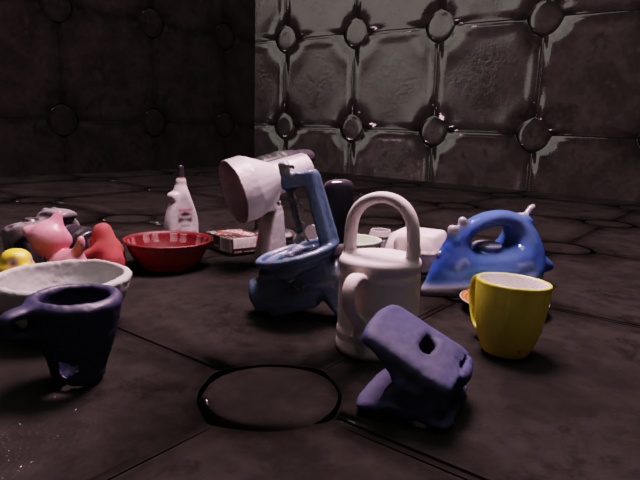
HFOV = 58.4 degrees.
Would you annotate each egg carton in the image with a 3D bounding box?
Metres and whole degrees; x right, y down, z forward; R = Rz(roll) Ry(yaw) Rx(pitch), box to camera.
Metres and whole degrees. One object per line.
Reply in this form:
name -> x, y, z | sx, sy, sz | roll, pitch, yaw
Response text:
egg carton -> 0.193, 0.016, 1.134 | 0.107, 0.069, 0.151 | 7, 13, 24

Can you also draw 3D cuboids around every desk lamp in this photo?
desk lamp -> -0.086, -0.057, 1.088 | 0.204, 0.213, 0.117 | -5, 13, -31

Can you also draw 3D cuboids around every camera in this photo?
camera -> -0.474, -0.003, 1.040 | 0.136, 0.101, 0.143 | 8, 13, 29

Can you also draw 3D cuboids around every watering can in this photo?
watering can -> 0.073, 0.037, 0.697 | 0.101, 0.194, 0.173 | 3, 12, 8

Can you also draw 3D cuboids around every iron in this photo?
iron -> 0.281, 0.013, 0.981 | 0.259, 0.141, 0.118 | -5, 13, -30

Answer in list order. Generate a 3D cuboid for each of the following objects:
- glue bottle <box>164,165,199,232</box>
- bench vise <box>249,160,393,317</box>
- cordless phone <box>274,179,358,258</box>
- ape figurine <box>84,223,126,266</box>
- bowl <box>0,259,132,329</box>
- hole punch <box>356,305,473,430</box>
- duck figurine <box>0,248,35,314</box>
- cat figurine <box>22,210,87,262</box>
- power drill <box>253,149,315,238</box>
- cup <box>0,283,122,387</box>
glue bottle -> -0.305, -0.078, 1.255 | 0.037, 0.173, 0.078 | 11, 15, 39
bench vise -> 0.006, 0.000, 0.801 | 0.207, 0.220, 0.121 | 0, 12, -9
cordless phone -> -0.010, -0.006, 0.917 | 0.148, 0.185, 0.094 | -2, 12, -20
ape figurine -> -0.372, 0.015, 0.989 | 0.078, 0.092, 0.075 | -7, 15, -38
bowl -> -0.325, 0.078, 0.730 | 0.167, 0.075, 0.167 | 2, 11, 0
hole punch -> 0.096, 0.118, 0.560 | 0.100, 0.091, 0.109 | 7, 12, 22
duck figurine -> -0.429, 0.053, 0.807 | 0.104, 0.086, 0.078 | 10, 14, 34
cat figurine -> -0.424, 0.012, 0.933 | 0.127, 0.118, 0.067 | 9, 13, 31
power drill -> -0.105, -0.109, 1.355 | 0.230, 0.208, 0.075 | -9, 16, -42
cup -> -0.256, 0.101, 0.575 | 0.091, 0.095, 0.118 | 11, 15, 38
